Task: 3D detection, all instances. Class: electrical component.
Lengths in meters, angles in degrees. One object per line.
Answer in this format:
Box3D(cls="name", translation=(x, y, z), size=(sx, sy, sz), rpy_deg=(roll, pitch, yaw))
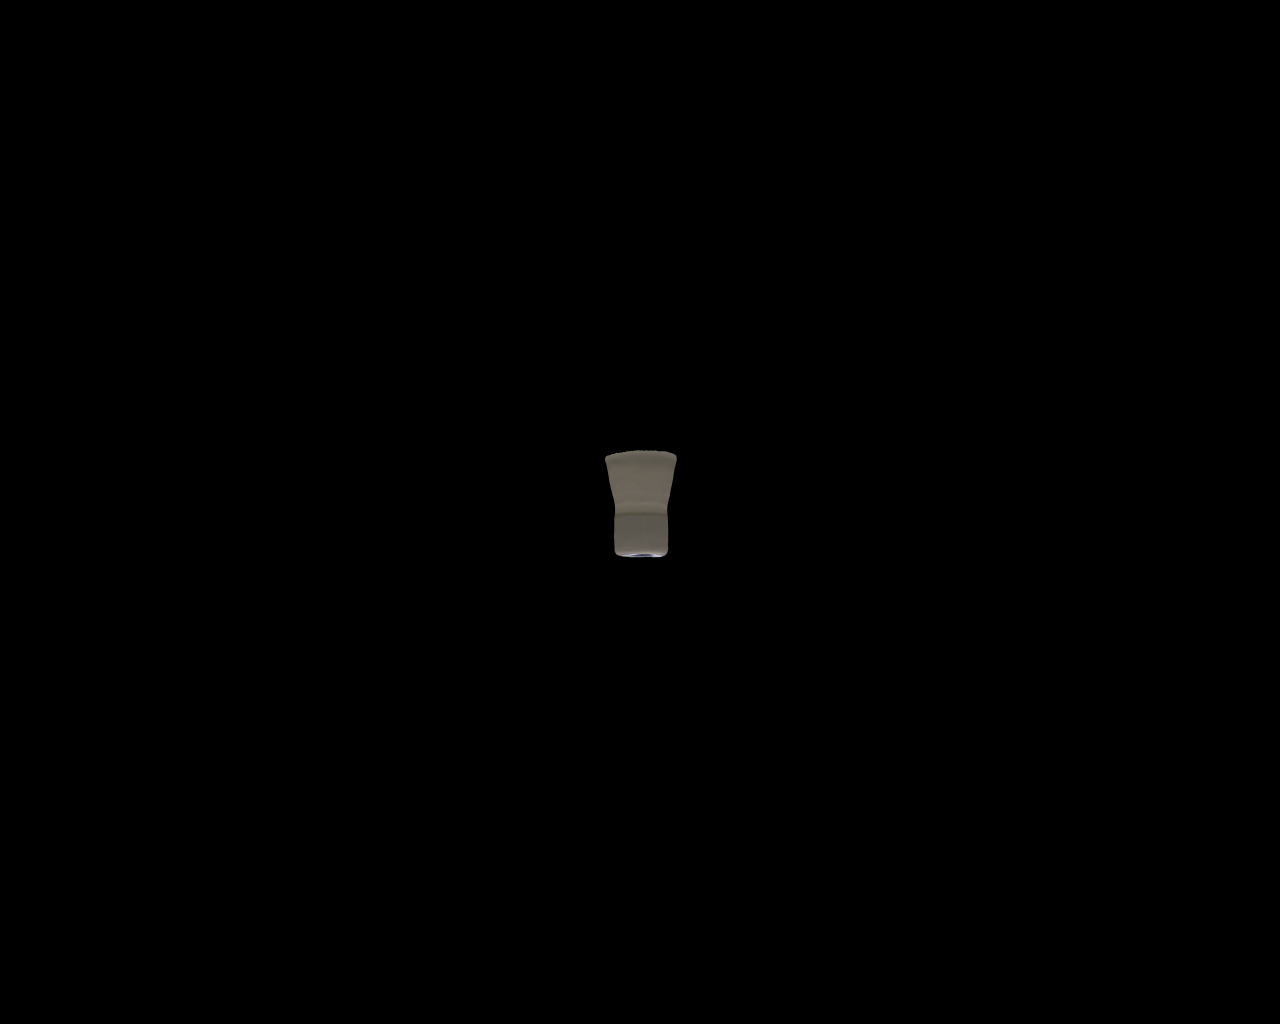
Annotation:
Box3D(cls="electrical component", translation=(0.001, -0.003, 0.650), size=(0.044, 0.065, 0.044), rpy_deg=(0, -6, 0))
